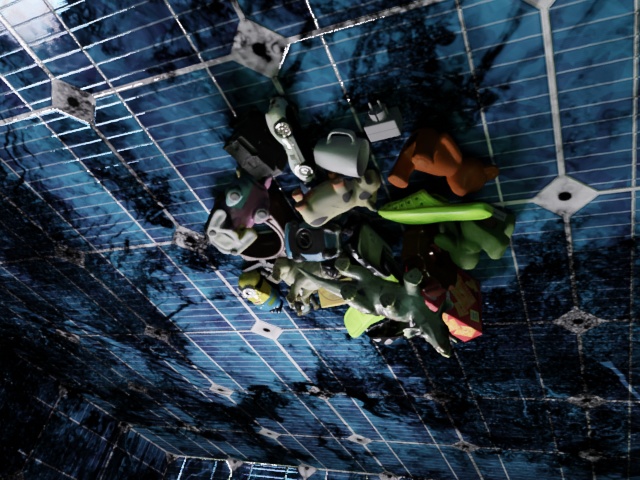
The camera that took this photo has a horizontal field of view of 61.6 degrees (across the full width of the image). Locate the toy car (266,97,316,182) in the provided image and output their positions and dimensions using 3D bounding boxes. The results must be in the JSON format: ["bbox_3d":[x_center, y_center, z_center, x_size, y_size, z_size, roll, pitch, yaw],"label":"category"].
[{"bbox_3d":[-0.056,-0.210,1.139,0.056,0.073,0.201,-8,137,21],"label":"toy car"}]

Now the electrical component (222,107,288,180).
[{"bbox_3d":[-0.127,-0.198,1.144,0.058,0.115,0.134,-21,130,42],"label":"electrical component"}]

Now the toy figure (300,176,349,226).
[{"bbox_3d":[0.010,-0.093,1.278,0.058,0.064,0.154,10,155,50],"label":"toy figure"}]

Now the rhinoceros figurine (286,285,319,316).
[{"bbox_3d":[-0.058,0.161,1.572,0.073,0.112,0.190,-25,149,-17],"label":"rhinoceros figurine"}]

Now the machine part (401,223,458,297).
[{"bbox_3d":[0.263,0.044,1.275,0.056,0.179,0.179,-25,128,38],"label":"machine part"}]

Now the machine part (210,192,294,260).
[{"bbox_3d":[-0.171,-0.037,1.386,0.201,0.087,0.201,-6,139,25],"label":"machine part"}]

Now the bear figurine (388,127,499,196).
[{"bbox_3d":[0.255,-0.136,1.088,0.196,0.132,0.120,35,146,-15],"label":"bear figurine"}]

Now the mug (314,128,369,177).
[{"bbox_3d":[0.040,-0.187,1.132,0.107,0.081,0.109,10,148,21],"label":"mug"}]

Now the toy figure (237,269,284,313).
[{"bbox_3d":[-0.182,0.158,1.640,0.082,0.089,0.180,-26,137,23],"label":"toy figure"}]

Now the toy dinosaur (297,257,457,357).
[{"bbox_3d":[0.146,0.137,1.248,0.405,0.131,0.192,18,156,39],"label":"toy dinosaur"}]

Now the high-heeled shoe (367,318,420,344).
[{"bbox_3d":[0.202,0.227,1.463,0.145,0.086,0.248,3,152,6],"label":"high-heeled shoe"}]

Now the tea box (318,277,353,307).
[{"bbox_3d":[0.080,0.138,1.476,0.098,0.068,0.170,-7,172,-33],"label":"tea box"}]

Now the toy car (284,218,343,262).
[{"bbox_3d":[-0.003,-0.004,1.310,0.162,0.109,0.103,-2,-176,33],"label":"toy car"}]

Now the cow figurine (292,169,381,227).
[{"bbox_3d":[0.049,-0.095,1.202,0.195,0.086,0.127,-29,132,5],"label":"cow figurine"}]

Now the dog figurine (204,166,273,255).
[{"bbox_3d":[-0.173,-0.089,1.214,0.108,0.219,0.191,31,113,-17],"label":"dog figurine"}]

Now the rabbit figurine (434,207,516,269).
[{"bbox_3d":[0.342,0.006,1.237,0.159,0.121,0.170,21,140,3],"label":"rabbit figurine"}]

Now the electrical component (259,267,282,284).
[{"bbox_3d":[-0.130,0.106,1.601,0.094,0.021,0.063,28,141,-18],"label":"electrical component"}]

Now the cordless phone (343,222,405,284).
[{"bbox_3d":[0.150,0.048,1.303,0.089,0.184,0.146,-46,123,1],"label":"cordless phone"}]

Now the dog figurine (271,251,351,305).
[{"bbox_3d":[-0.021,0.058,1.406,0.190,0.172,0.121,-44,162,19],"label":"dog figurine"}]
